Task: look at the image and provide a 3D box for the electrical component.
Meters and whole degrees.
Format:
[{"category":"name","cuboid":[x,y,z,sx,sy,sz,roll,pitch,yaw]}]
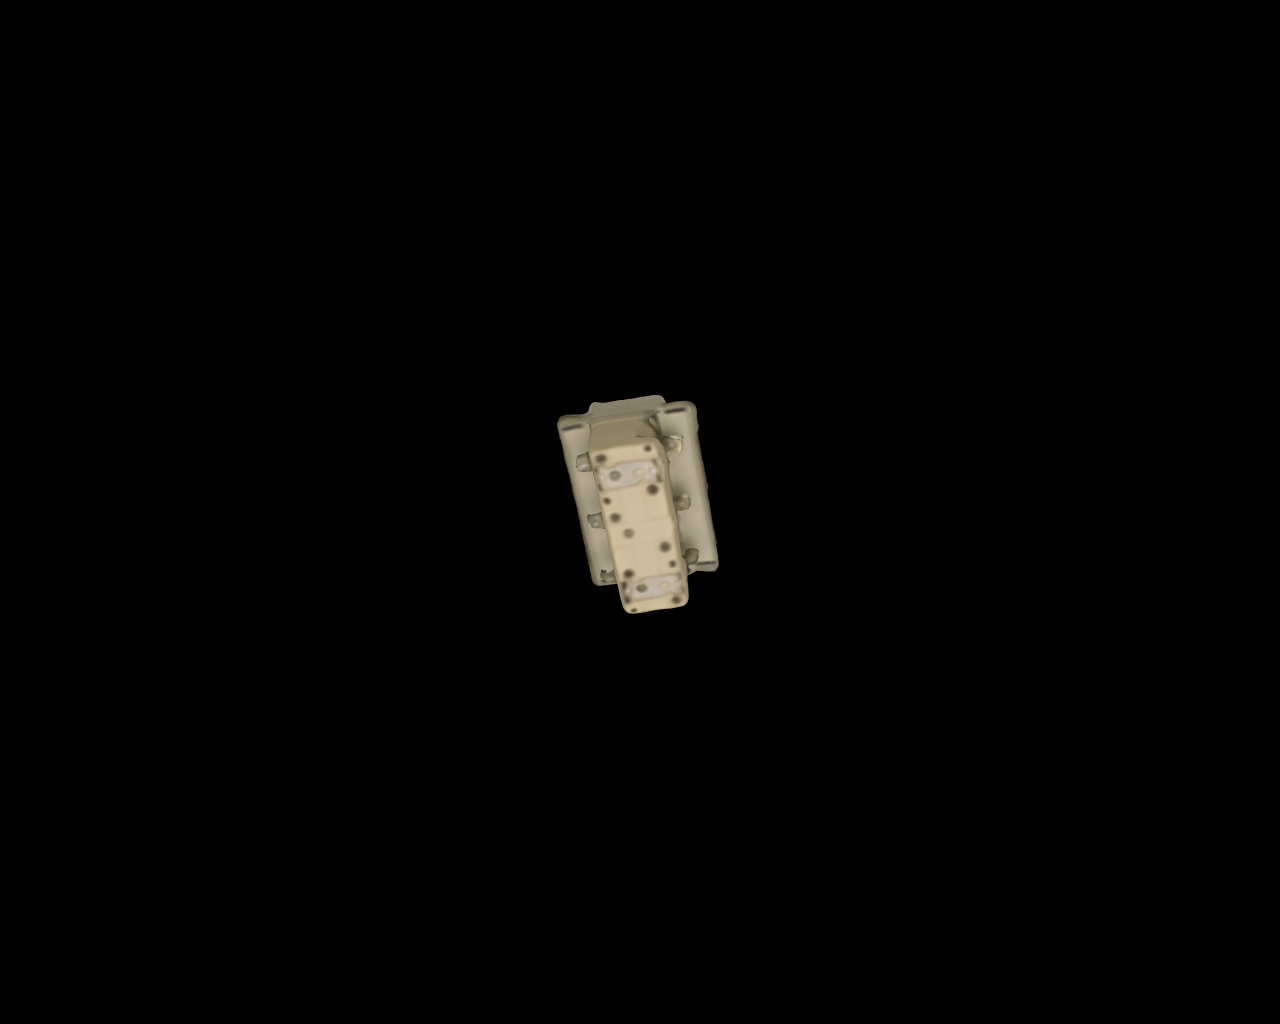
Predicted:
[{"category":"electrical component","cuboid":[0.001,-0.003,0.650,0.079,0.121,0.063,-7,32,5]}]
